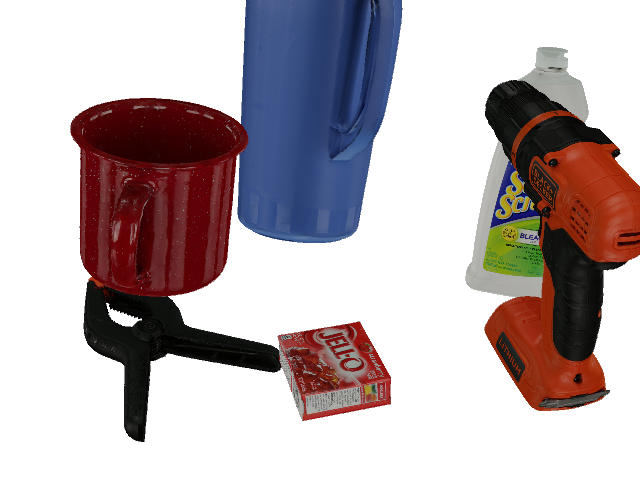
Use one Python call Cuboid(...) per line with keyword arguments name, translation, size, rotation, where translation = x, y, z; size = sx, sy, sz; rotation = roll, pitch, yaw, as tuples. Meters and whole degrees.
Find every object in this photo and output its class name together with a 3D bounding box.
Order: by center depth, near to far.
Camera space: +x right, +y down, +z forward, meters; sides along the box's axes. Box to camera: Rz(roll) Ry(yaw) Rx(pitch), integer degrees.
Cuboid(name="mug", translation=(-0.089, -0.017, 0.568), size=(0.093, 0.081, 0.117), rotation=(8, 28, 0))
Cuboid(name="power drill", translation=(0.151, 0.004, 0.713), size=(0.057, 0.188, 0.184), rotation=(-9, 35, -11))
Cuboid(name="gelatin box", translation=(0.010, 0.103, 0.861), size=(0.073, 0.030, 0.089), rotation=(-9, 29, -11))
Cuboid(name="pitcher", translation=(-0.002, -0.123, 0.905), size=(0.145, 0.243, 0.149), rotation=(9, 15, 11))
Cuboid(name="clamp", translation=(-0.148, 0.093, 1.000), size=(0.164, 0.036, 0.210), rotation=(-18, 40, -31))
Cuboid(name="bleach bottle", translation=(0.210, -0.069, 1.079), size=(0.103, 0.251, 0.068), rotation=(9, 20, 15))
